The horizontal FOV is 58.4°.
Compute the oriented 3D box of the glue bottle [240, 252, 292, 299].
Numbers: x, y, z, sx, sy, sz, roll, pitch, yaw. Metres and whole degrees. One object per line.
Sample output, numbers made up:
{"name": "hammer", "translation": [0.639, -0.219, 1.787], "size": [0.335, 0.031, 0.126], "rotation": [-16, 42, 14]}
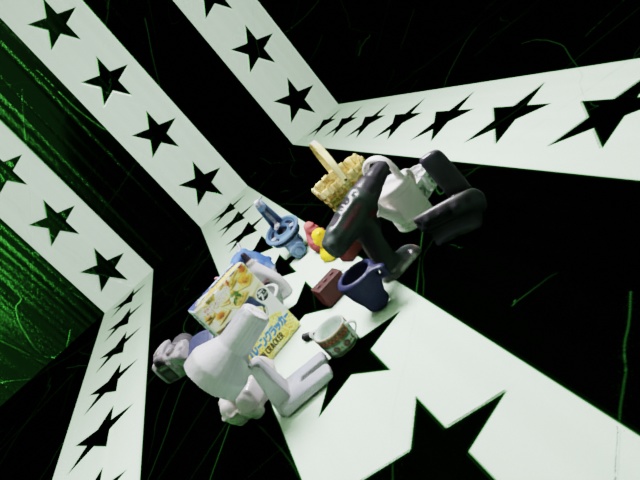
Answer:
{"name": "glue bottle", "translation": [-0.157, 0.099, 1.560], "size": [0.078, 0.173, 0.037], "rotation": [-37, 19, 13]}

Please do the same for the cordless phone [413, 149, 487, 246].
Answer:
{"name": "cordless phone", "translation": [0.242, -0.094, 1.179], "size": [0.147, 0.185, 0.094], "rotation": [-31, 21, 28]}

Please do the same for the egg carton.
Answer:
{"name": "egg carton", "translation": [-0.148, 0.316, 1.206], "size": [0.107, 0.069, 0.150], "rotation": [-31, 21, 28]}

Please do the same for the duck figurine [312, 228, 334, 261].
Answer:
{"name": "duck figurine", "translation": [0.014, 0.006, 1.571], "size": [0.077, 0.086, 0.104], "rotation": [-44, 18, -9]}

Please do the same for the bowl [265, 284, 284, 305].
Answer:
{"name": "bowl", "translation": [-0.150, 0.196, 1.481], "size": [0.167, 0.075, 0.167], "rotation": [-36, 19, 15]}

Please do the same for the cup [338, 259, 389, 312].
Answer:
{"name": "cup", "translation": [0.107, 0.095, 1.162], "size": [0.117, 0.095, 0.092], "rotation": [-27, 23, 37]}

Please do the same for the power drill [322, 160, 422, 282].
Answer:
{"name": "power drill", "translation": [0.120, -0.025, 1.231], "size": [0.230, 0.209, 0.075], "rotation": [-46, 19, -16]}

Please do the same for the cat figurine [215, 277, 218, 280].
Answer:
{"name": "cat figurine", "translation": [-0.293, 0.159, 1.784], "size": [0.127, 0.118, 0.067], "rotation": [-35, 19, 17]}

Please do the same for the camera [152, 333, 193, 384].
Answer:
{"name": "camera", "translation": [-0.409, 0.324, 1.665], "size": [0.143, 0.101, 0.137], "rotation": [-31, 21, 29]}

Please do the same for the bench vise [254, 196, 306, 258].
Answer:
{"name": "bench vise", "translation": [-0.143, -0.043, 1.786], "size": [0.122, 0.220, 0.207], "rotation": [-47, 19, -16]}

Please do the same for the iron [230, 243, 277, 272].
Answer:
{"name": "iron", "translation": [-0.224, 0.110, 1.721], "size": [0.118, 0.142, 0.258], "rotation": [-35, 19, 19]}

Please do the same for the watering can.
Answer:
{"name": "watering can", "translation": [0.173, -0.115, 1.355], "size": [0.100, 0.194, 0.173], "rotation": [-30, 21, 30]}

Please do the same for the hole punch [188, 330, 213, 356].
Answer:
{"name": "hole punch", "translation": [-0.302, 0.302, 1.515], "size": [0.108, 0.091, 0.101], "rotation": [-31, 21, 29]}

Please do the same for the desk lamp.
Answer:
{"name": "desk lamp", "translation": [-0.120, 0.237, 1.099], "size": [0.203, 0.214, 0.117], "rotation": [-41, 18, 1]}

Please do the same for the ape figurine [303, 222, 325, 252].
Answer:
{"name": "ape figurine", "translation": [-0.013, -0.014, 1.663], "size": [0.076, 0.092, 0.078], "rotation": [-19, 29, 49]}
